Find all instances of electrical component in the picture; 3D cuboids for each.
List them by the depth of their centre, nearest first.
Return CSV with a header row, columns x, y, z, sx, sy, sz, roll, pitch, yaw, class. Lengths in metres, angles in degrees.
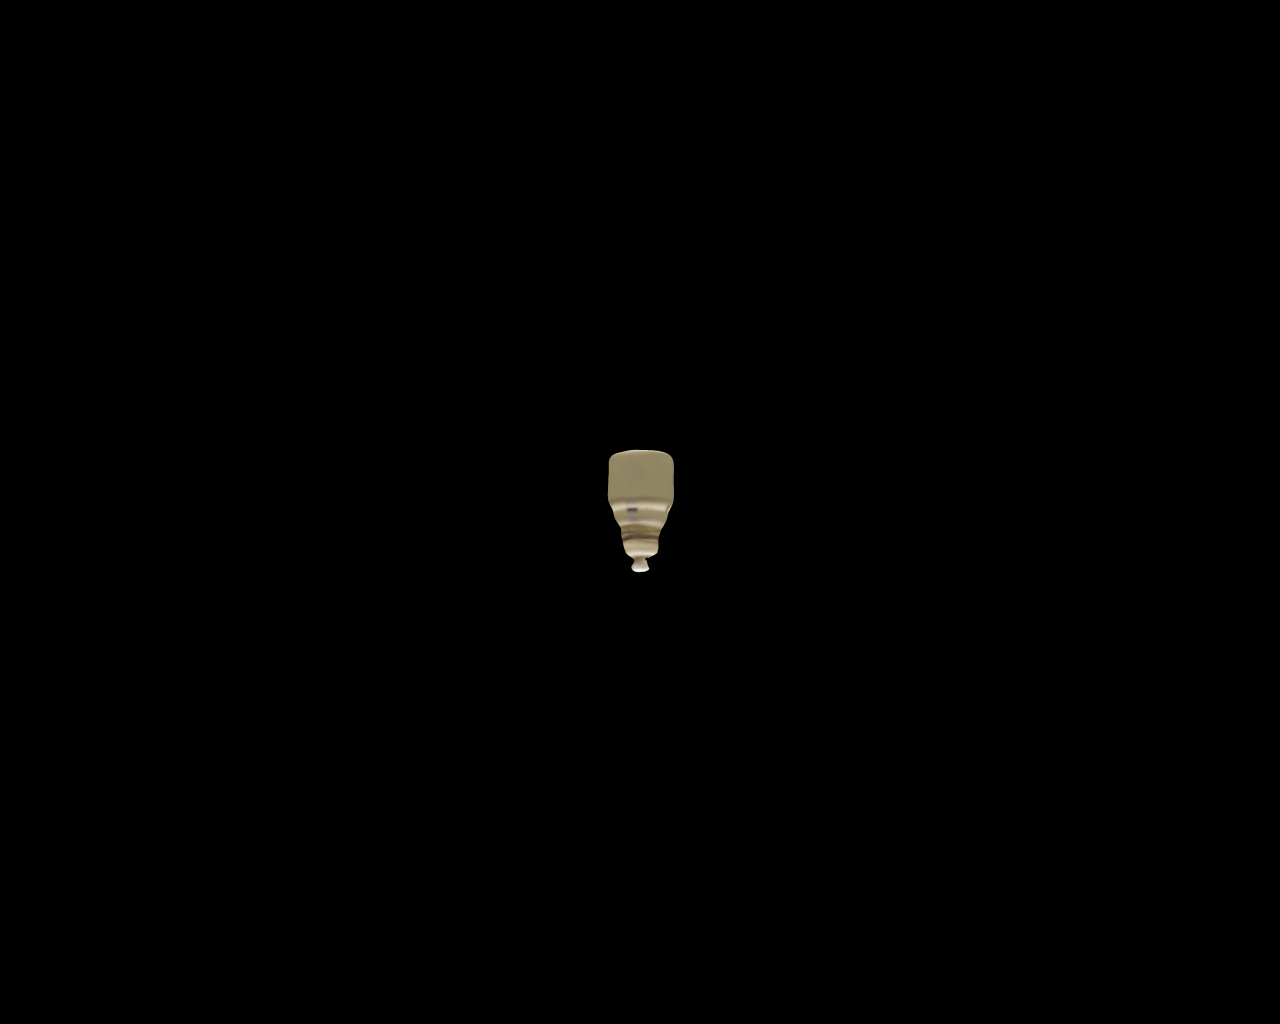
x,y,z,sx,sy,sz,roll,pitch,yaw,class
0.001,-0.003,0.650,0.040,0.078,0.040,0,-7,0,electrical component
